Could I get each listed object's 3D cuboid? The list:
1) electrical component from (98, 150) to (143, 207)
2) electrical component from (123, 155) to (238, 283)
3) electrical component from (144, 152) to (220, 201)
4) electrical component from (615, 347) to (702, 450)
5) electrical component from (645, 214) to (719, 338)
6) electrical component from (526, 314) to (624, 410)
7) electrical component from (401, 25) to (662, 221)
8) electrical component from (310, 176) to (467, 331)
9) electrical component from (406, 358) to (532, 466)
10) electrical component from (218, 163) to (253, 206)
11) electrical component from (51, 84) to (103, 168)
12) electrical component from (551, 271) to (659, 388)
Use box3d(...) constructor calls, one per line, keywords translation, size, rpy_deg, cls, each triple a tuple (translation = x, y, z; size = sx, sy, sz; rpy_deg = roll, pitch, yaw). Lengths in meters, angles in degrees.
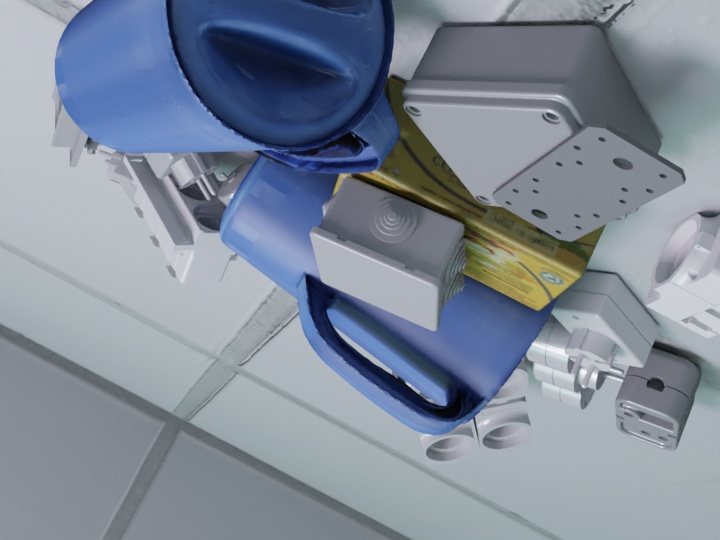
box3d(translation=(-0.213, -0.095, 1.019), size=(0.077, 0.047, 0.065), rpy_deg=(22, 161, 15), cls="electrical component")
box3d(translation=(-0.150, -0.048, 0.928), size=(0.079, 0.063, 0.121), rpy_deg=(-1, -138, -37), cls="electrical component")
box3d(translation=(-0.139, -0.092, 0.876), size=(0.076, 0.047, 0.066), rpy_deg=(60, 158, -1), cls="electrical component")
box3d(translation=(0.251, 0.106, 0.905), size=(0.054, 0.059, 0.095), rpy_deg=(19, 161, 22), cls="electrical component")
box3d(translation=(0.222, 0.001, 0.674), size=(0.056, 0.050, 0.089), rpy_deg=(28, 162, -3), cls="electrical component")
box3d(translation=(0.194, 0.081, 0.930), size=(0.074, 0.052, 0.138), rpy_deg=(18, 160, 26), cls="electrical component")
box3d(translation=(0.097, -0.083, 0.605), size=(0.109, 0.056, 0.109), rpy_deg=(10, 156, 41), cls="electrical component")
box3d(translation=(0.020, -0.011, 0.702), size=(0.100, 0.048, 0.099), rpy_deg=(23, 162, 12), cls="electrical component")
box3d(translation=(0.099, 0.112, 0.997), size=(0.105, 0.060, 0.186), rpy_deg=(-12, 142, 2), cls="electrical component")
box3d(translation=(-0.082, -0.054, 0.891), size=(0.078, 0.040, 0.040), rpy_deg=(44, 156, -27), cls="electrical component")
box3d(translation=(-0.213, -0.136, 0.870), size=(0.063, 0.078, 0.121), rpy_deg=(2, 170, -20), cls="electrical component")
box3d(translation=(0.182, 0.054, 0.831), size=(0.047, 0.075, 0.083), rpy_deg=(8, 154, 46), cls="electrical component")
